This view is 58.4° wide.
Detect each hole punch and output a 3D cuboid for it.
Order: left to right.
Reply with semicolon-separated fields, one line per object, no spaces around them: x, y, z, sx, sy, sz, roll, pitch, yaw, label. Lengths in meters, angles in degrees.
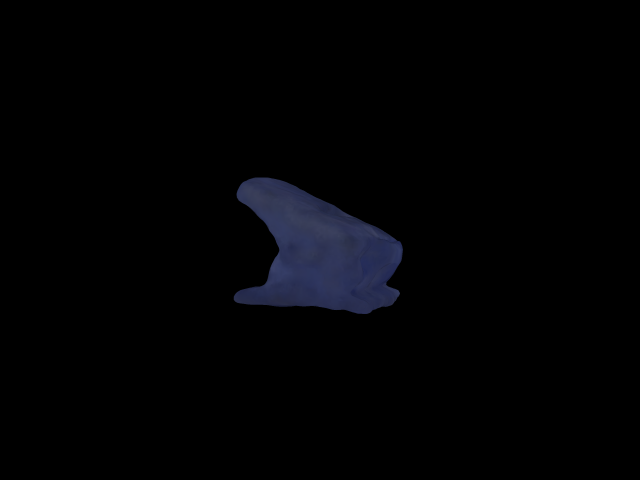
0.004;0.001;0.400;0.100;0.091;0.109;0;0;21;hole punch
